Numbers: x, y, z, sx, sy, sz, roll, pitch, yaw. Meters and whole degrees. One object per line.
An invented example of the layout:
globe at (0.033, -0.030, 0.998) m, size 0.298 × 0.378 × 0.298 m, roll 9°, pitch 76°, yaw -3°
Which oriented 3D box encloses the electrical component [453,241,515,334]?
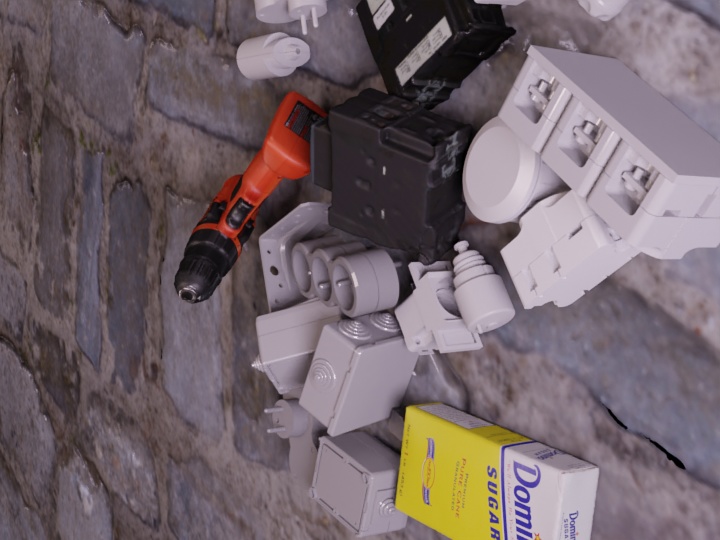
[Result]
electrical component at (0.093, 0.013, 0.851) m, size 0.040 × 0.040 × 0.078 m, roll -44°, pitch 57°, yaw 44°

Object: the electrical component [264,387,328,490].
electrical component at (-0.059, 0.141, 1.028) m, size 0.052 × 0.074 × 0.138 m, roll -23°, pitch 72°, yaw 51°

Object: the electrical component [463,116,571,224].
electrical component at (0.118, -0.072, 0.801) m, size 0.080 × 0.051 × 0.080 m, roll -18°, pitch 68°, yaw 54°

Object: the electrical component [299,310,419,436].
electrical component at (0.000, 0.086, 0.930) m, size 0.048 × 0.100 × 0.099 m, roll 35°, pitch 119°, yaw 33°

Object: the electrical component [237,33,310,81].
electrical component at (-0.085, -0.215, 1.081) m, size 0.081 × 0.043 × 0.043 m, roll 6°, pitch 95°, yaw 53°

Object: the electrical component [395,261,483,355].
electrical component at (0.064, 0.036, 0.890) m, size 0.064 × 0.042 × 0.081 m, roll -47°, pitch 54°, yaw 47°

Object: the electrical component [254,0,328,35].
electrical component at (-0.051, -0.263, 1.028) m, size 0.138 × 0.052 × 0.073 m, roll -18°, pitch 77°, yaw 52°

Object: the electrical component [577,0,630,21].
electrical component at (0.179, -0.202, 0.738) m, size 0.061 × 0.035 × 0.035 m, roll -47°, pitch 55°, yaw 40°

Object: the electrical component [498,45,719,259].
electrical component at (0.171, -0.078, 0.705) m, size 0.150 × 0.089 × 0.061 m, roll 53°, pitch 130°, yaw 38°

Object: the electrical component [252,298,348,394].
electrical component at (-0.054, 0.068, 0.990) m, size 0.061 × 0.096 × 0.061 m, roll 69°, pitch -172°, yaw -57°

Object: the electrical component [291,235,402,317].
electrical component at (0.000, 0.000, 0.937) m, size 0.138 × 0.074 × 0.052 m, roll 19°, pitch 119°, yaw 62°

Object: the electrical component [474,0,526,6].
electrical component at (0.111, -0.263, 0.797) m, size 0.063 × 0.079 × 0.121 m, roll 171°, pitch 97°, yaw -69°

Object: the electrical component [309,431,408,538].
electrical component at (0.009, 0.190, 0.950) m, size 0.096 × 0.061 × 0.061 m, roll 28°, pitch 113°, yaw 49°

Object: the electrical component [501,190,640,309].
electrical component at (0.149, -0.019, 0.767) m, size 0.089 × 0.050 × 0.055 m, roll -45°, pitch 57°, yaw 44°
